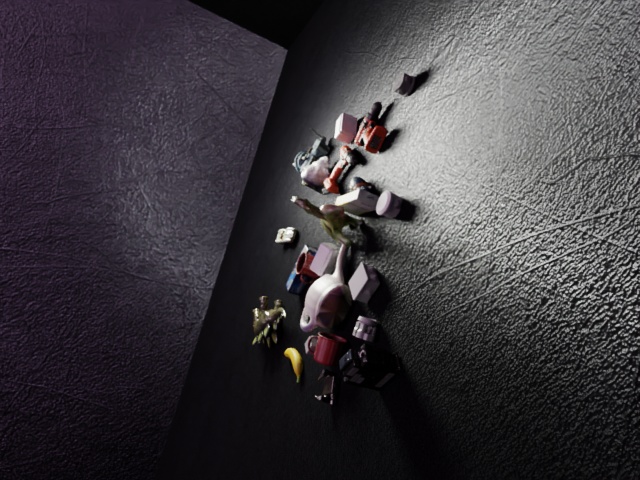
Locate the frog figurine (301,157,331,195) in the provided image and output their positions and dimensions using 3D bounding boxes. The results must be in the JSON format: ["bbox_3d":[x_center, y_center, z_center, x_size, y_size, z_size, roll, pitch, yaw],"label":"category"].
[{"bbox_3d":[-0.005,-0.299,2.259,0.139,0.121,0.160,27,86,37],"label":"frog figurine"}]

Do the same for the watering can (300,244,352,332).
[{"bbox_3d":[0.039,0.160,1.724,0.349,0.103,0.225,-60,21,-3],"label":"watering can"}]

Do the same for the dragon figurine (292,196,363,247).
[{"bbox_3d":[0.006,-0.091,1.813,0.123,0.240,0.411,-58,22,-9],"label":"dragon figurine"}]
